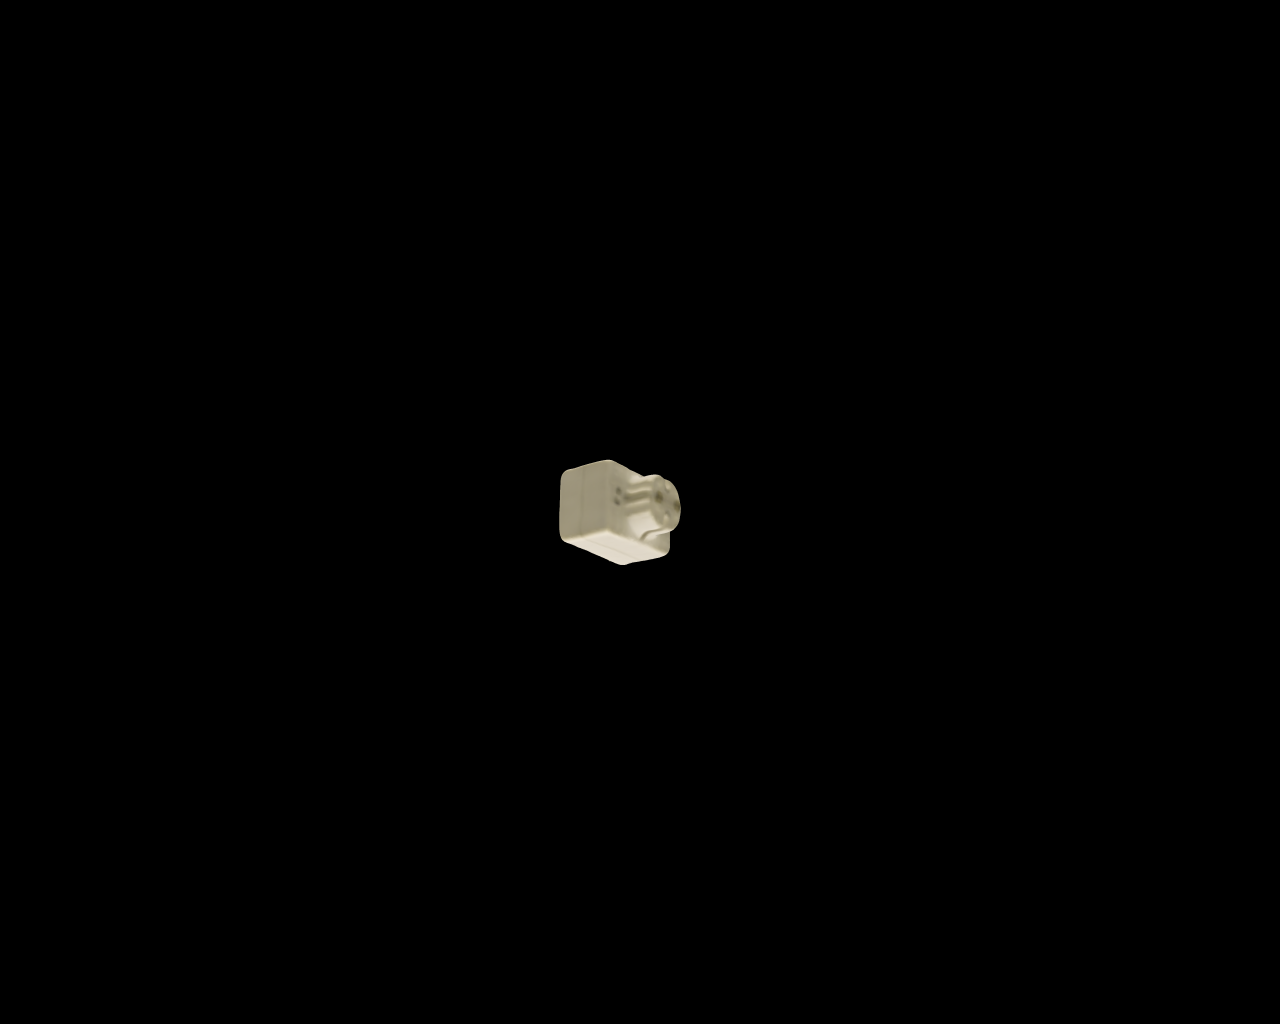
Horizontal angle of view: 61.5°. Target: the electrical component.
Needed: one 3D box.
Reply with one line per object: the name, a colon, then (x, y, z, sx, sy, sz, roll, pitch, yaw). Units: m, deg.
electrical component: (0.001, -0.003, 0.650, 0.076, 0.047, 0.065, -14, -24, 33)
